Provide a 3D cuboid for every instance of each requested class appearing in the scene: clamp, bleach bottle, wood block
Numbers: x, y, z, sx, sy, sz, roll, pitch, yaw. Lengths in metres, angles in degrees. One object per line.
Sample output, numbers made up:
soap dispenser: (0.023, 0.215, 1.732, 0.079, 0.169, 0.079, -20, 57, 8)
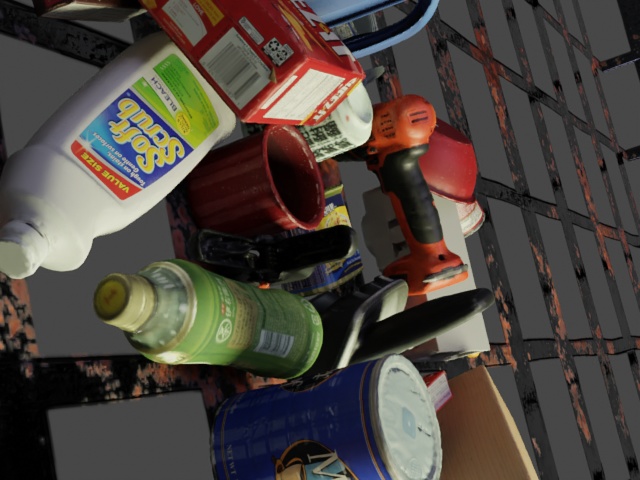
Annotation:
clamp: (-0.030, 0.013, 0.819, 0.171, 0.120, 0.039, 70, 23, -83)
bleach bottle: (-0.141, -0.050, 0.717, 0.102, 0.068, 0.250, 58, 31, -22)
wood block: (0.158, 0.229, 1.029, 0.090, 0.091, 0.206, 59, 9, -28)

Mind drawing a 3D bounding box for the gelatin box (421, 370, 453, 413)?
gelatin box: (0.077, 0.154, 1.005, 0.089, 0.073, 0.030, -23, 94, -64)

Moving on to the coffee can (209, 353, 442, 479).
coffee can: (0.005, 0.149, 0.785, 0.102, 0.140, 0.103, 42, 39, -46)

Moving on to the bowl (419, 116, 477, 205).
bowl: (0.112, -0.104, 1.162, 0.162, 0.055, 0.162, 26, 17, -9)

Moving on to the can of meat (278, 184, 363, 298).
can of meat: (-0.006, 0.001, 0.959, 0.102, 0.058, 0.084, -26, 99, -64)

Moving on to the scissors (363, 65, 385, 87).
scissors: (0.034, -0.195, 1.213, 0.096, 0.016, 0.201, 61, 27, -22)

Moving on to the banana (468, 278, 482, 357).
banana: (0.152, 0.048, 1.274, 0.069, 0.037, 0.197, -46, 116, -29)

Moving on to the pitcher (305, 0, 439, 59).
pitcher: (0.073, -0.293, 1.091, 0.145, 0.243, 0.149, -75, 146, -51)

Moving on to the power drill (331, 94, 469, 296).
power drill: (0.069, -0.040, 1.038, 0.057, 0.185, 0.187, -18, 93, -22)

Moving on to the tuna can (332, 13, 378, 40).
tuna can: (0.033, -0.258, 1.231, 0.086, 0.034, 0.086, 42, 39, -47)

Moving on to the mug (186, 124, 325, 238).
mug: (-0.052, -0.050, 0.870, 0.093, 0.082, 0.117, 53, 32, -35)

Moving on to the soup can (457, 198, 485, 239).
soup can: (0.149, -0.056, 1.293, 0.102, 0.069, 0.068, 59, 29, -25)

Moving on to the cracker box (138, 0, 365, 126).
cracker box: (-0.057, -0.170, 0.817, 0.164, 0.072, 0.213, 49, 14, 5)

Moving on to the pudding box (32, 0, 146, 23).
pudding box: (-0.174, -0.207, 0.776, 0.113, 0.039, 0.090, -24, 96, -65)
